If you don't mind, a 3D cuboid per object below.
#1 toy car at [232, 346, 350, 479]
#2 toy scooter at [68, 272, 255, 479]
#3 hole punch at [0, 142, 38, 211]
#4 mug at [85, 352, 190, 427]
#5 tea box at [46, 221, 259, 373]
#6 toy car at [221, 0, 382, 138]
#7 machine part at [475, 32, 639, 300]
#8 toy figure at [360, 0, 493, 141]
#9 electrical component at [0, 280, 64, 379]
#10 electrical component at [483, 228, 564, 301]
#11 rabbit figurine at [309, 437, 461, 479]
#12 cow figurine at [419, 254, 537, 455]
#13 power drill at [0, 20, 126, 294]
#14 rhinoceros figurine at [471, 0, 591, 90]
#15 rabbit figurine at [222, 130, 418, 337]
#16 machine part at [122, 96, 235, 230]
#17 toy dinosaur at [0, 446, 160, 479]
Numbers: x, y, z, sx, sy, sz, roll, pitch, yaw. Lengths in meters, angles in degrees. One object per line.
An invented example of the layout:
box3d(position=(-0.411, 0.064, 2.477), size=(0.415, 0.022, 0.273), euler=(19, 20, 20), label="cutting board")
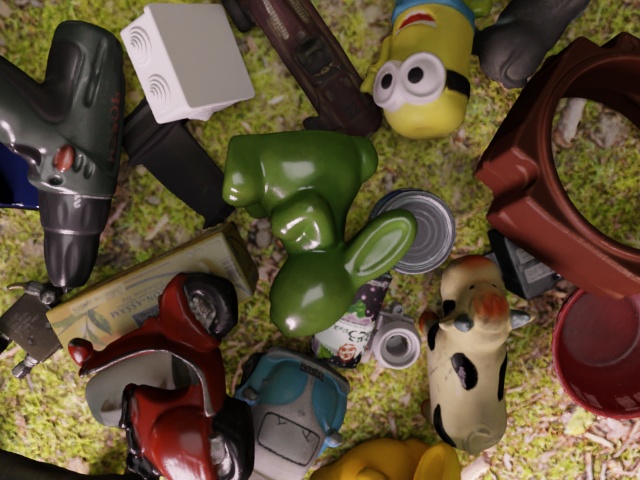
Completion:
box3d(position=(-0.047, 0.188, 0.512), size=(0.109, 0.103, 0.161), euler=(31, 113, -7), label="toy car")
box3d(position=(-0.126, 0.119, 0.429), size=(0.135, 0.075, 0.183), euler=(-7, 95, -1), label="toy scooter")
box3d(position=(-0.316, -0.077, 0.484), size=(0.116, 0.092, 0.142), euler=(3, 102, 0), label="hole punch")
box3d(position=(-0.172, 0.147, 0.517), size=(0.107, 0.109, 0.080), euler=(-18, 104, 13), label="mug")
box3d(position=(-0.148, 0.050, 0.504), size=(0.170, 0.098, 0.068), euler=(-25, 98, 2), label="tea box")
box3d(position=(-0.011, -0.178, 0.502), size=(0.089, 0.053, 0.202), euler=(-34, 100, 5), label="toy car")
box3d(position=(0.263, -0.066, 0.482), size=(0.201, 0.087, 0.201), euler=(34, 77, 0), label="machine part")
box3d(position=(0.103, -0.177, 0.479), size=(0.089, 0.082, 0.180), euler=(21, 72, -25), label="toy figure")
box3d(position=(-0.286, 0.082, 0.527), size=(0.102, 0.045, 0.078), euler=(-37, 97, 3), label="electrical component")
box3d(position=(0.201, 0.019, 0.543), size=(0.119, 0.048, 0.074), euler=(-20, 98, -2), label="electrical component")
box3d(position=(0.079, 0.272, 0.511), size=(0.162, 0.173, 0.122), euler=(-30, 95, 6), label="rabbit figurine")
box3d(position=(0.143, 0.109, 0.513), size=(0.085, 0.127, 0.194), euler=(-3, 101, -6), label="cow figurine")
box3d(position=(-0.240, -0.077, 0.414), size=(0.086, 0.207, 0.232), euler=(10, 85, 32), label="power drill")
box3d(position=(0.211, -0.225, 0.477), size=(0.073, 0.112, 0.190), euler=(38, 103, -5), label="rhinoceros figurine")
box3d(position=(-0.001, -0.001, 0.479), size=(0.159, 0.121, 0.170), euler=(-3, 84, -4), label="rabbit figurine")
box3d(position=(-0.132, -0.076, 0.516), size=(0.084, 0.039, 0.139), euler=(-40, 95, -2), label="machine part")
box3d(position=(-0.189, 0.267, 0.483), size=(0.471, 0.198, 0.105), euler=(32, 92, -9), label="toy dinosaur")
